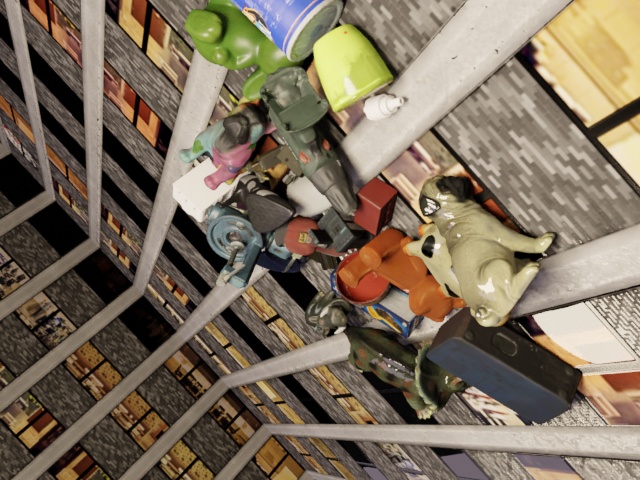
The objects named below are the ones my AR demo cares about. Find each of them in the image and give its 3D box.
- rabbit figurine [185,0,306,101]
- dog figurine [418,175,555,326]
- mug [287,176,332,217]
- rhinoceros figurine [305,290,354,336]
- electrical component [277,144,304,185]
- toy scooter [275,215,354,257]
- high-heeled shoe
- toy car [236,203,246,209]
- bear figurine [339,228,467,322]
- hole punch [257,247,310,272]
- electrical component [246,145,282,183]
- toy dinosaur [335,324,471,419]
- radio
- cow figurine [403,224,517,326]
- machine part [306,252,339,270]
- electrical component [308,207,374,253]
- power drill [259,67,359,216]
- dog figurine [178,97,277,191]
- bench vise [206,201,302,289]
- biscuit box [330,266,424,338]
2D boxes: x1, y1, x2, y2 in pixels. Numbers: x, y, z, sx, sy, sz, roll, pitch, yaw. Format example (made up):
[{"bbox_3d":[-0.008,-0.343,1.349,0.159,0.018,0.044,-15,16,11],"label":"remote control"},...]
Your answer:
[{"bbox_3d":[-0.103,-0.292,0.834,0.170,0.121,0.159,24,151,11],"label":"rabbit figurine"},{"bbox_3d":[0.200,0.009,0.752,0.191,0.172,0.121,32,139,11],"label":"dog figurine"},{"bbox_3d":[0.007,-0.083,0.986,0.109,0.081,0.107,49,147,-15],"label":"mug"},{"bbox_3d":[0.016,0.171,1.264,0.073,0.112,0.190,53,159,-8],"label":"rhinoceros figurine"},{"bbox_3d":[-0.045,-0.147,0.967,0.063,0.094,0.021,41,-172,10],"label":"electrical component"},{"bbox_3d":[-0.002,-0.003,1.062,0.135,0.075,0.184,16,-175,16],"label":"toy scooter"},{"bbox_3d":[-0.093,-0.086,1.050,0.249,0.145,0.086,13,128,44],"label":"high-heeled shoe"},{"bbox_3d":[-0.185,-0.045,1.320,0.089,0.053,0.202,45,148,14],"label":"toy car"},{"bbox_3d":[0.151,0.079,0.945,0.196,0.132,0.120,51,143,5],"label":"bear figurine"},{"bbox_3d":[-0.107,0.038,1.288,0.142,0.092,0.115,-5,127,52],"label":"hole punch"},{"bbox_3d":[-0.085,-0.147,1.015,0.045,0.102,0.078,62,171,-14],"label":"electrical component"},{"bbox_3d":[0.147,0.248,1.136,0.405,0.131,0.192,22,153,32],"label":"toy dinosaur"},{"bbox_3d":[0.312,0.214,0.921,0.230,0.073,0.131,30,149,7],"label":"radio"},{"bbox_3d":[0.236,0.054,0.850,0.195,0.085,0.127,51,158,-7],"label":"cow figurine"},{"bbox_3d":[-0.013,0.026,1.194,0.139,0.039,0.084,19,146,39],"label":"machine part"},{"bbox_3d":[0.033,-0.018,0.947,0.047,0.119,0.075,-48,59,25],"label":"electrical component"},{"bbox_3d":[-0.012,-0.158,0.837,0.232,0.086,0.207,58,-176,19],"label":"power drill"},{"bbox_3d":[-0.152,-0.201,1.036,0.219,0.191,0.108,-36,94,27],"label":"dog figurine"},{"bbox_3d":[-0.145,0.021,1.107,0.223,0.241,0.129,35,126,-15],"label":"bench vise"},{"bbox_3d":[0.115,0.117,1.112,0.203,0.059,0.062,31,148,27],"label":"biscuit box"}]
